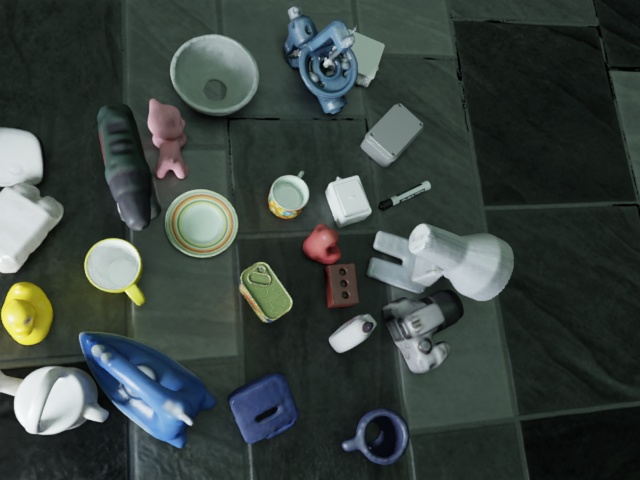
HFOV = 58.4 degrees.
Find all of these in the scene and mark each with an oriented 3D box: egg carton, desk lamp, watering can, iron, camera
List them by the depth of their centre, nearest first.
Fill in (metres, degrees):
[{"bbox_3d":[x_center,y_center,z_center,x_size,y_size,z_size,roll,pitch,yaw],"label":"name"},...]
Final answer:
[{"bbox_3d":[-0.412,0.242,0.866,0.173,0.194,0.101,-1,76,-12],"label":"watering can"},{"bbox_3d":[-0.296,0.224,0.923,0.258,0.141,0.119,37,72,-1],"label":"iron"},{"bbox_3d":[-0.518,-0.023,0.975,0.107,0.069,0.150,33,72,-3],"label":"egg carton"},{"bbox_3d":[0.214,0.037,1.045,0.203,0.213,0.118,17,73,-7],"label":"desk lamp"},{"bbox_3d":[0.210,0.159,1.072,0.137,0.100,0.143,-23,82,-17],"label":"camera"}]

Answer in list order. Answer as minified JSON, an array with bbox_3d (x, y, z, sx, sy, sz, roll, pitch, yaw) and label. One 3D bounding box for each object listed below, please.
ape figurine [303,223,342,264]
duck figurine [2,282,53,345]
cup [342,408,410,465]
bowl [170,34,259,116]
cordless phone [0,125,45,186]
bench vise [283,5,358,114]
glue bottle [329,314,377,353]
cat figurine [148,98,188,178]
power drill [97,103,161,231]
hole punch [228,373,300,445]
[{"bbox_3d":[0.010,0.004,1.072,0.076,0.092,0.078,-4,77,-13],"label":"ape figurine"},{"bbox_3d":[-0.487,0.117,0.938,0.077,0.086,0.104,-10,78,-14],"label":"duck figurine"},{"bbox_3d":[0.088,0.344,1.002,0.118,0.095,0.091,-12,79,-15],"label":"cup"},{"bbox_3d":[-0.204,-0.307,1.113,0.167,0.074,0.167,3,75,-12],"label":"bowl"},{"bbox_3d":[-0.545,-0.158,0.942,0.148,0.185,0.094,-1,76,-12],"label":"cordless phone"},{"bbox_3d":[-0.006,-0.366,1.095,0.207,0.219,0.122,43,72,1],"label":"bench vise"},{"bbox_3d":[0.066,0.158,1.003,0.078,0.173,0.037,-41,87,-18],"label":"glue bottle"},{"bbox_3d":[-0.277,-0.189,1.044,0.067,0.117,0.128,-6,77,-13],"label":"cat figurine"},{"bbox_3d":[-0.317,-0.102,0.966,0.076,0.208,0.229,-15,80,-15],"label":"power drill"},{"bbox_3d":[-0.093,0.288,0.979,0.109,0.091,0.101,-24,82,-17],"label":"hole punch"}]
